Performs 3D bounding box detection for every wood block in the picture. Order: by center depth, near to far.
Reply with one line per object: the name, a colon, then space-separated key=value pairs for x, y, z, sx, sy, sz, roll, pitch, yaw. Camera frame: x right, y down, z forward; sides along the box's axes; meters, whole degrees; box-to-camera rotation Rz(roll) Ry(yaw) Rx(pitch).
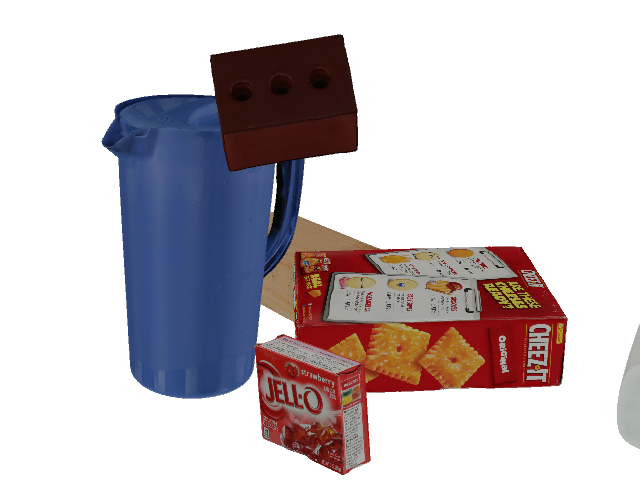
wood block: x=-0.022 y=0.034 z=1.254 sx=0.090 sy=0.090 sz=0.206 roll=-8 pitch=19 yaw=-35

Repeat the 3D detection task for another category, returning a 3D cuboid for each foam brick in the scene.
foam brick: x=-0.020 y=-0.078 z=0.611 sx=0.078 sy=0.053 sz=0.051 roll=-10 pitch=-20 yaw=0

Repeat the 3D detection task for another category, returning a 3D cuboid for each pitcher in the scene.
pitcher: x=-0.096 y=0.002 z=0.900 sx=0.149 sy=0.243 sz=0.145 roll=5 pitch=19 yaw=3

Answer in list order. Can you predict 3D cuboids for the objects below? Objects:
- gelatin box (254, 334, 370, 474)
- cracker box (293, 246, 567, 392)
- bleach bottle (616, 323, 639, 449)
gelatin box: x=-0.007 y=0.112 z=0.737 sx=0.030 sy=0.073 sz=0.089 roll=-17 pitch=21 yaw=-40
cracker box: x=0.084 y=0.066 z=0.917 sx=0.213 sy=0.072 sz=0.164 roll=-1 pitch=21 yaw=-2
bleach bottle: x=0.272 y=0.065 z=0.728 sx=0.103 sy=0.068 sz=0.250 roll=11 pitch=23 yaw=22
